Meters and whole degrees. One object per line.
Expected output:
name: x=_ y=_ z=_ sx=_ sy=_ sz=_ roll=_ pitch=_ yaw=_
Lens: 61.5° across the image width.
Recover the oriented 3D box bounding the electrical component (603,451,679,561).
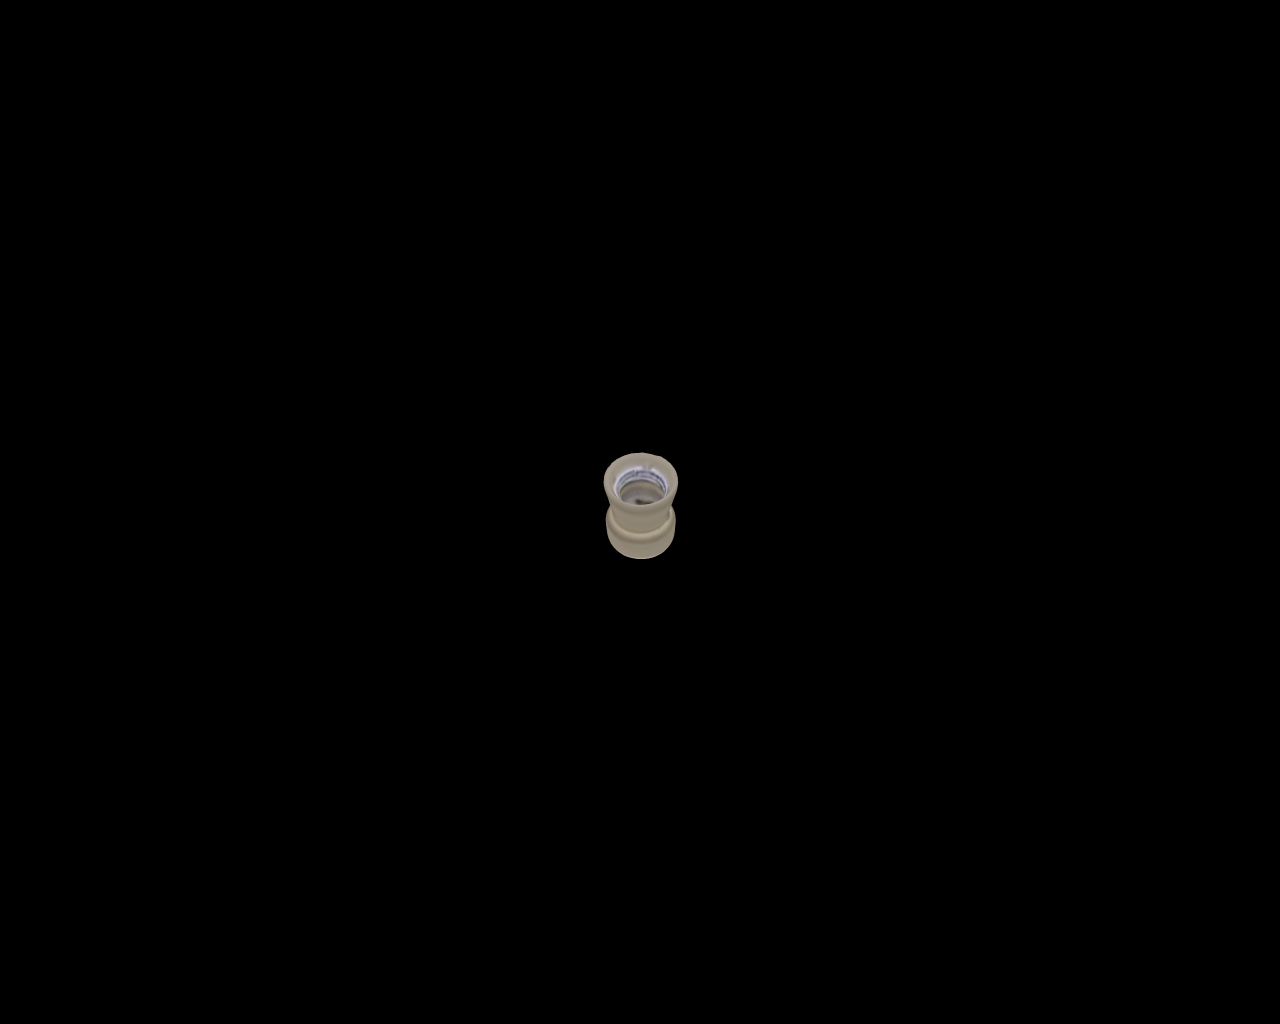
electrical component: x=0.001 y=-0.003 z=0.650 sx=0.045 sy=0.045 sz=0.055 roll=0 pitch=-39 yaw=0
